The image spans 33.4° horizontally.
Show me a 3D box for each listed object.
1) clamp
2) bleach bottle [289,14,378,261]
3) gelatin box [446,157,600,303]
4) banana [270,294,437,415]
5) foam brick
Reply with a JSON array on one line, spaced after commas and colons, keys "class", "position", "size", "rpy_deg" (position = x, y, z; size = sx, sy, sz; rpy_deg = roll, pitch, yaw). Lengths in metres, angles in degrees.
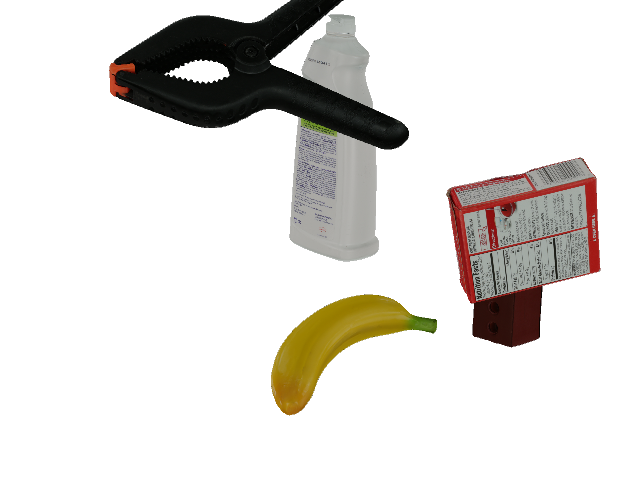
[{"class": "clamp", "position": [-0.044, -0.119, 0.771], "size": [0.209, 0.164, 0.036], "rpy_deg": [-14, -29, -16]}, {"class": "bleach bottle", "position": [0.020, -0.111, 1.137], "size": [0.103, 0.251, 0.067], "rpy_deg": [20, 24, 39]}, {"class": "gelatin box", "position": [0.128, -0.006, 0.671], "size": [0.089, 0.073, 0.030], "rpy_deg": [-13, 34, 0]}, {"class": "banana", "position": [0.013, 0.079, 0.832], "size": [0.070, 0.037, 0.197], "rpy_deg": [16, 26, 35]}, {"class": "foam brick", "position": [0.194, 0.064, 1.102], "size": [0.051, 0.078, 0.053], "rpy_deg": [-14, 20, -43]}]
